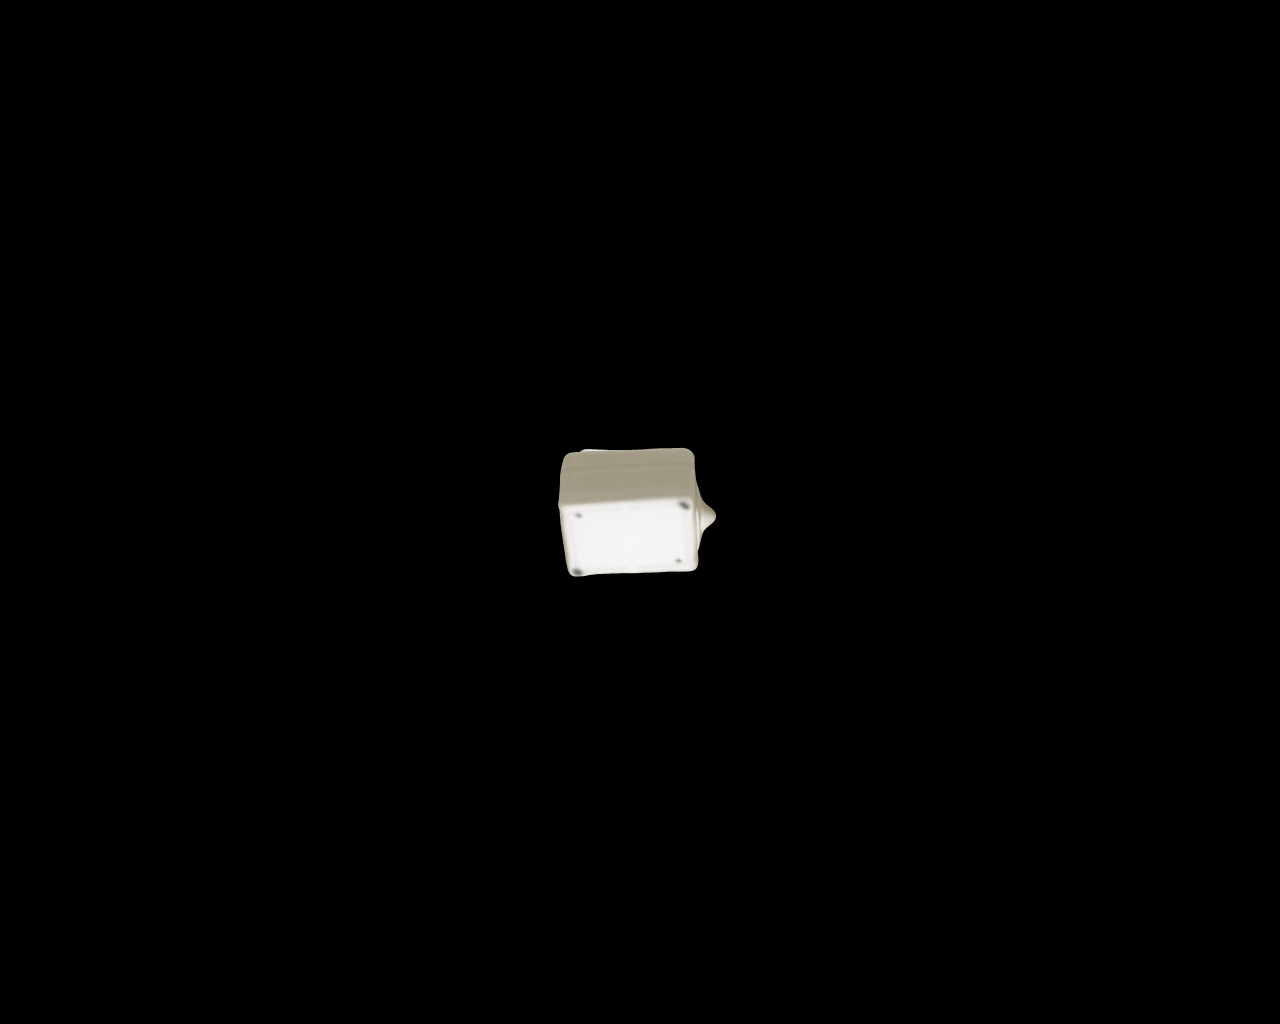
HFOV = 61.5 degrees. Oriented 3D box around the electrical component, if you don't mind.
[{"bbox_3d":[0.001,-0.003,0.650,0.096,0.061,0.061,-2,40,2],"label":"electrical component"}]
